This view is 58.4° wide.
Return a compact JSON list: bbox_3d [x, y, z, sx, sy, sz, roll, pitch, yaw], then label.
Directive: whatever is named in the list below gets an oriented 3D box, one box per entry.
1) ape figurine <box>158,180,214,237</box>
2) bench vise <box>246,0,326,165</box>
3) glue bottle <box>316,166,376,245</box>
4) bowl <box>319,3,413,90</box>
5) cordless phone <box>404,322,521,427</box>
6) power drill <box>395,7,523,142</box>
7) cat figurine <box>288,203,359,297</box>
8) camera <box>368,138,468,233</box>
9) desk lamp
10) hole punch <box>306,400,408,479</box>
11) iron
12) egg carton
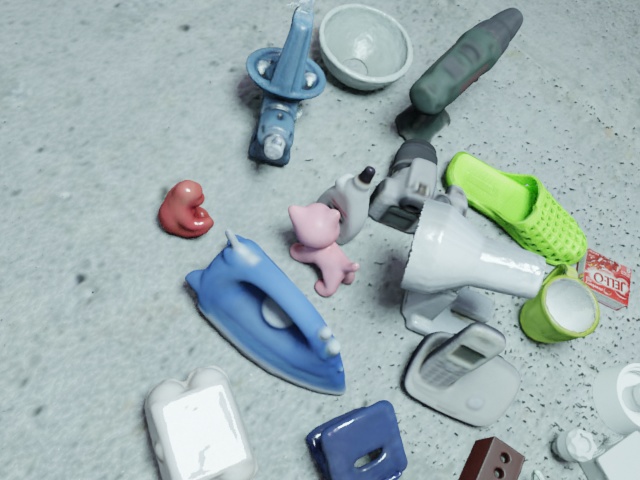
[{"bbox_3d":[-0.179,-0.048,0.773,0.076,0.092,0.078,-8,69,-20],"label":"ape figurine"},{"bbox_3d":[-0.037,-0.222,0.822,0.122,0.219,0.207,-5,68,-19],"label":"bench vise"},{"bbox_3d":[0.042,-0.057,0.799,0.037,0.173,0.078,-38,81,-27],"label":"glue bottle"},{"bbox_3d":[0.070,-0.317,0.980,0.168,0.074,0.167,7,65,-14],"label":"bowl"},{"bbox_3d":[0.205,0.169,0.741,0.147,0.185,0.094,24,62,-5],"label":"cordless phone"},{"bbox_3d":[0.210,-0.252,0.918,0.075,0.208,0.230,43,62,5],"label":"power drill"},{"bbox_3d":[0.007,0.003,0.793,0.067,0.117,0.127,-35,80,-27],"label":"cat figurine"},{"bbox_3d":[0.161,-0.087,0.890,0.143,0.100,0.137,20,62,-8],"label":"camera"},{"bbox_3d":[0.186,0.051,0.771,0.203,0.213,0.118,23,62,-6],"label":"desk lamp"},{"bbox_3d":[0.053,0.261,0.706,0.109,0.091,0.101,-19,73,-24],"label":"hole punch"},{"bbox_3d":[-0.044,0.092,0.723,0.258,0.141,0.119,42,62,4],"label":"iron"},{"bbox_3d":[-0.141,0.229,0.672,0.107,0.069,0.150,-17,72,-23],"label":"egg carton"}]
